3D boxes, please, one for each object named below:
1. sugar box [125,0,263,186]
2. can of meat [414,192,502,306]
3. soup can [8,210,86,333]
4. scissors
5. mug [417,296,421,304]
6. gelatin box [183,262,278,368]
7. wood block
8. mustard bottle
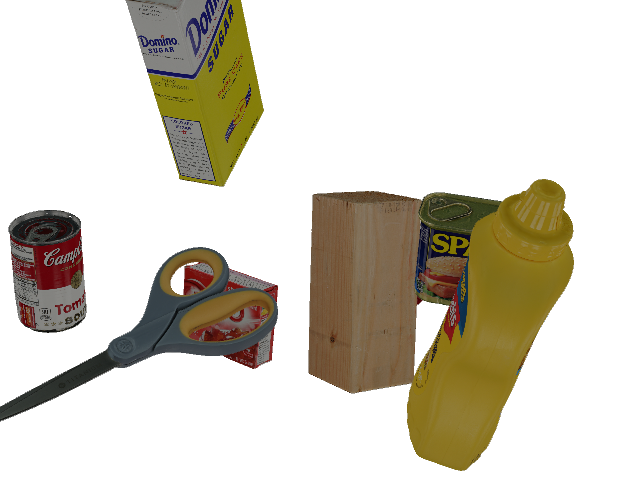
[{"bbox_3d":[-0.087,-0.134,0.791,0.048,0.093,0.176,12,-37,15],"label":"sugar box"},{"bbox_3d":[0.134,0.012,0.938,0.102,0.084,0.057,9,33,11],"label":"can of meat"},{"bbox_3d":[-0.266,0.031,1.043,0.068,0.102,0.068,2,28,-1],"label":"soup can"},{"bbox_3d":[-0.127,0.056,0.701,0.201,0.096,0.016,-13,-38,-20],"label":"scissors"},{"bbox_3d":[0.114,0.043,1.438,0.117,0.081,0.093,18,26,27],"label":"mug"},{"bbox_3d":[-0.083,0.065,0.949,0.089,0.073,0.030,17,21,30],"label":"gelatin box"},{"bbox_3d":[0.047,0.053,1.184,0.090,0.206,0.091,-5,12,-34],"label":"wood block"},{"bbox_3d":[0.100,0.041,0.610,0.058,0.192,0.096,19,44,5],"label":"mustard bottle"}]
